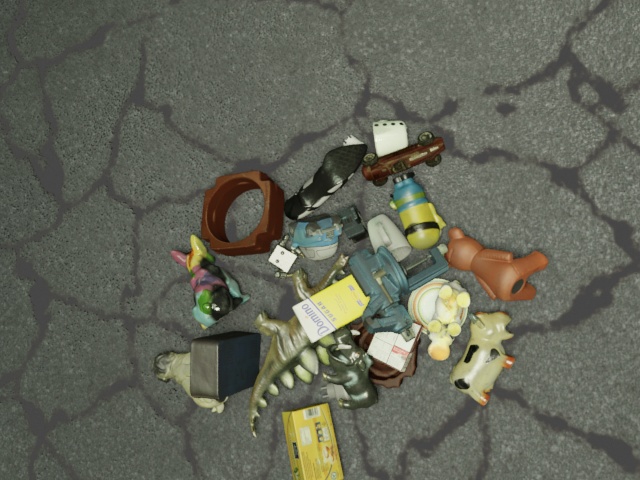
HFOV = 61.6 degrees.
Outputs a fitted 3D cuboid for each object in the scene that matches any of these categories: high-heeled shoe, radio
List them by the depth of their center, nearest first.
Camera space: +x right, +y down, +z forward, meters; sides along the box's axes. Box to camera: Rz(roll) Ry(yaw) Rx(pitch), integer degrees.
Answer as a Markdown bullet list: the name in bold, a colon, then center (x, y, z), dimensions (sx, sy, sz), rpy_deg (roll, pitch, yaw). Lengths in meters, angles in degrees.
- **radio**: center (-0.214, 0.285, 1.245), dimensions (0.073, 0.229, 0.131), rpy_deg (0, 85, 18)
- **high-heeled shoe**: center (0.017, -0.136, 1.325), dimensions (0.249, 0.145, 0.086), rpy_deg (-33, 74, -10)

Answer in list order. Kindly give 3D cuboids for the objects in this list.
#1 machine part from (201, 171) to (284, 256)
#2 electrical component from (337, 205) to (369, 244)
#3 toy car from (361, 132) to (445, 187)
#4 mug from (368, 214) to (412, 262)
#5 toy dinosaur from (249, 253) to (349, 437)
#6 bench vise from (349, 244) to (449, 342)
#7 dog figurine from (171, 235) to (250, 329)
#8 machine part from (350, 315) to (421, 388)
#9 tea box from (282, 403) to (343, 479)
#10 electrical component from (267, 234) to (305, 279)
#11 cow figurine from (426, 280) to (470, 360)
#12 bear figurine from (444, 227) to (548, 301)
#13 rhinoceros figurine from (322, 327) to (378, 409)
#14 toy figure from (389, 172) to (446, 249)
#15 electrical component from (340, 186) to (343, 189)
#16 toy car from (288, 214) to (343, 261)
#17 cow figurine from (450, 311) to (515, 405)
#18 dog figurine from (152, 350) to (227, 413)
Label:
- **machine part**: center (-0.194, -0.064, 1.357), dimensions (0.201, 0.087, 0.201), rpy_deg (-6, 71, 24)
- **electrical component**: center (0.077, -0.040, 1.267), dimensions (0.048, 0.119, 0.075), rpy_deg (-25, 77, 11)
- **toy car**: center (0.196, -0.186, 1.266), dimensions (0.202, 0.089, 0.053), rpy_deg (-18, 45, 13)
- **mug**: center (0.149, -0.008, 1.250), dimensions (0.081, 0.109, 0.107), rpy_deg (-34, 59, 13)
- **toy dinosaur**: center (-0.060, 0.235, 1.270), dimensions (0.199, 0.105, 0.471), rpy_deg (37, 94, 18)
- **bench vise**: center (0.182, 0.091, 1.146), dimensions (0.241, 0.128, 0.224), rpy_deg (-28, 60, -9)
- **dog figurine**: center (-0.290, 0.097, 1.332), dimensions (0.108, 0.191, 0.219), rpy_deg (-38, 87, 14)
- **machine part**: center (0.144, 0.250, 1.230), dimensions (0.180, 0.056, 0.179), rpy_deg (-3, 81, 18)
- **tea box**: center (-0.018, 0.463, 1.214), dimensions (0.098, 0.068, 0.169), rpy_deg (-3, 75, -27)
- **electrical component**: center (-0.086, 0.046, 1.334), dimensions (0.078, 0.045, 0.102), rpy_deg (37, 91, -3)
- **cow figurine**: center (0.272, 0.172, 1.169), dimensions (0.068, 0.098, 0.167), rpy_deg (16, 102, 9)
- **bear figurine**: center (0.370, 0.051, 1.178), dimensions (0.196, 0.132, 0.120), rpy_deg (41, 132, 47)
- **rhinoceros figurine**: center (0.068, 0.280, 1.161), dimensions (0.112, 0.073, 0.190), rpy_deg (-12, 105, 34)
- **toy figure**: center (0.215, -0.065, 1.237), dimensions (0.082, 0.089, 0.180), rpy_deg (-25, 86, 53)
- **electrical component**: center (0.039, -0.163, 1.349), dimensions (0.063, 0.021, 0.094), rpy_deg (41, 100, 20)
- **toy car**: center (-0.003, -0.004, 1.279), dimensions (0.109, 0.162, 0.102), rpy_deg (-18, 102, -24)
- **cow figurine**: center (0.349, 0.240, 1.156), dimensions (0.127, 0.085, 0.195), rpy_deg (32, 92, 13)
- **dog figurine**: center (-0.328, 0.354, 1.347), dimensions (0.191, 0.121, 0.172), rpy_deg (-17, 72, 28)
